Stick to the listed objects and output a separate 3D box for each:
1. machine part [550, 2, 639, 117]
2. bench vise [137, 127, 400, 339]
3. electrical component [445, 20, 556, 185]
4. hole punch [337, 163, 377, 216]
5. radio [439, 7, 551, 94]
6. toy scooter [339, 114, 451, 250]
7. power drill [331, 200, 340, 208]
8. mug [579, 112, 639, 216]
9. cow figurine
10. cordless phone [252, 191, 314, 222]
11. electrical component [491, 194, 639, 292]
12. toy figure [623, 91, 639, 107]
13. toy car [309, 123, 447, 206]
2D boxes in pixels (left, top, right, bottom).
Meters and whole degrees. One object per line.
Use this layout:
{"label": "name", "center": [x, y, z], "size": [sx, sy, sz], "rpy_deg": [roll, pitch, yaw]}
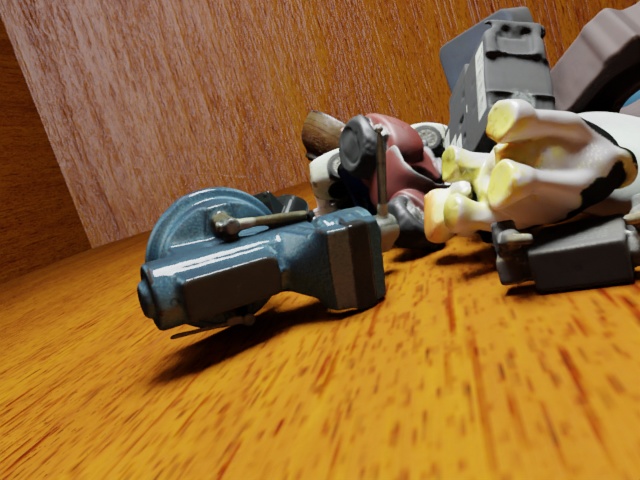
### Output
{"label": "machine part", "center": [0.273, -0.124, 0.461], "size": [0.179, 0.179, 0.056], "rpy_deg": [-17, 51, 8]}
{"label": "bench vise", "center": [-0.057, 0.002, 0.470], "size": [0.224, 0.128, 0.241], "rpy_deg": [-28, 22, -22]}
{"label": "electrical component", "center": [0.151, -0.102, 0.471], "size": [0.058, 0.115, 0.134], "rpy_deg": [8, -24, 0]}
{"label": "hole punch", "center": [0.091, -0.049, 0.667], "size": [0.142, 0.092, 0.115], "rpy_deg": [-21, -26, 8]}
{"label": "radio", "center": [0.281, -0.218, 0.821], "size": [0.073, 0.229, 0.131], "rpy_deg": [-25, 6, -42]}
{"label": "toy scooter", "center": [0.104, -0.063, 0.562], "size": [0.135, 0.184, 0.075], "rpy_deg": [-1, -42, -26]}
{"label": "power drill", "center": [0.100, -0.082, 0.859], "size": [0.207, 0.086, 0.232], "rpy_deg": [-14, 9, -25]}
{"label": "mug", "center": [0.235, -0.048, 0.392], "size": [0.110, 0.080, 0.107], "rpy_deg": [8, 15, -6]}
{"label": "cow figurine", "center": [0.139, -0.036, 0.392], "size": [0.098, 0.068, 0.167], "rpy_deg": [4, -13, -9]}
{"label": "cordless phone", "center": [-0.062, -0.029, 0.883], "size": [0.147, 0.088, 0.184], "rpy_deg": [-13, -1, 34]}
{"label": "electrical component", "center": [0.156, 0.000, 0.318], "size": [0.102, 0.045, 0.078], "rpy_deg": [-11, 13, 38]}
{"label": "toy figure", "center": [0.353, -0.150, 0.556], "size": [0.180, 0.089, 0.082], "rpy_deg": [-7, -24, 4]}
{"label": "toy car", "center": [0.084, -0.104, 0.725], "size": [0.202, 0.056, 0.073], "rpy_deg": [-19, -29, -4]}
